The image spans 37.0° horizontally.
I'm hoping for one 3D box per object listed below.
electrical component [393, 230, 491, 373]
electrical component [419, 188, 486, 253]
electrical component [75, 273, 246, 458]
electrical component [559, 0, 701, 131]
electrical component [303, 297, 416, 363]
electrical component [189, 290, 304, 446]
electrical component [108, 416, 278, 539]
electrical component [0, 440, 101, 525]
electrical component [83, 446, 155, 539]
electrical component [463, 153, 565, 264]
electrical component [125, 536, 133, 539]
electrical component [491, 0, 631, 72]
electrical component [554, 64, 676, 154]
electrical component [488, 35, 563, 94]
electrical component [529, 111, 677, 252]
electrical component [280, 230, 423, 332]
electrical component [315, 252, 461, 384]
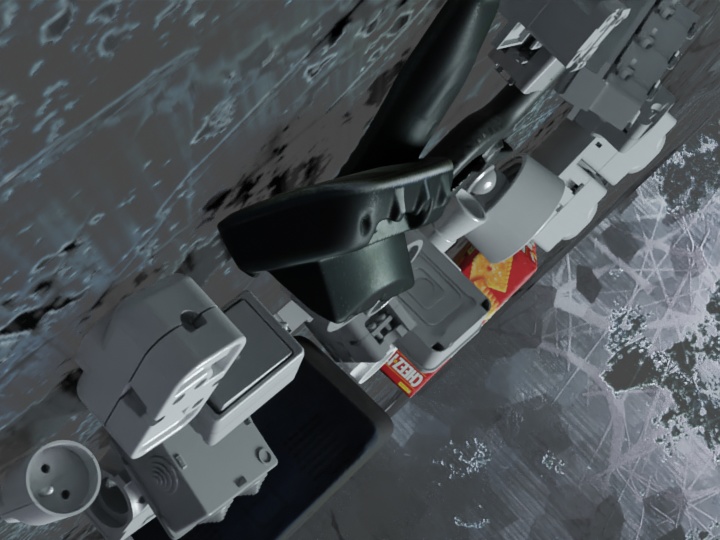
[{"bbox_3d":[0.051,0.027,0.964,0.078,0.113,0.057,-39,166,-24],"label":"electrical component"},{"bbox_3d":[0.081,-0.041,1.009,0.065,0.044,0.044,-44,171,26],"label":"electrical component"},{"bbox_3d":[-0.112,0.049,0.582,0.054,0.059,0.095,-33,165,-47],"label":"electrical component"},{"bbox_3d":[0.225,-0.177,0.883,0.121,0.063,0.078,-53,175,-28],"label":"electrical component"},{"bbox_3d":[-0.004,0.041,0.909,0.050,0.055,0.089,-43,-166,-22],"label":"electrical component"},{"bbox_3d":[-0.083,0.061,0.728,0.096,0.061,0.061,-39,168,-26],"label":"electrical component"},{"bbox_3d":[-0.119,0.132,0.783,0.048,0.099,0.100,-36,177,38],"label":"electrical component"},{"bbox_3d":[-0.189,0.129,0.640,0.043,0.043,0.081,-36,-175,-37],"label":"electrical component"},{"bbox_3d":[-0.174,0.163,0.822,0.056,0.050,0.089,-30,163,-52],"label":"electrical component"},{"bbox_3d":[0.142,-0.066,1.055,0.108,0.060,0.108,-47,-169,13],"label":"electrical component"},{"bbox_3d":[-0.185,0.244,1.074,0.108,0.060,0.108,-42,170,-10],"label":"electrical component"},{"bbox_3d":[0.121,-0.156,0.639,0.081,0.063,0.042,-50,167,32],"label":"electrical component"},{"bbox_3d":[0.226,-0.156,0.967,0.050,0.089,0.055,-39,168,-26],"label":"electrical component"},{"bbox_3d":[0.124,-0.154,0.723,0.064,0.042,0.081,-45,170,30],"label":"electrical component"},{"bbox_3d":[0.238,-0.116,1.135,0.186,0.060,0.105,-47,-163,18],"label":"electrical component"},{"bbox_3d":[0.000,0.000,0.809,0.108,0.060,0.108,-42,170,-10],"label":"electrical component"},{"bbox_3d":[0.033,0.041,1.095,0.150,0.061,0.089,-43,170,-2],"label":"electrical component"}]
